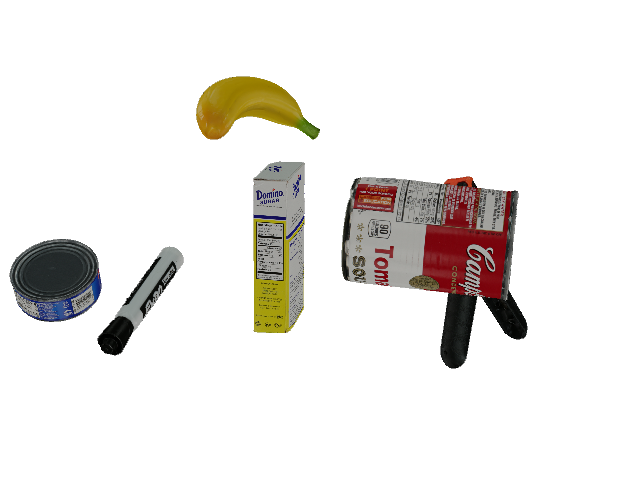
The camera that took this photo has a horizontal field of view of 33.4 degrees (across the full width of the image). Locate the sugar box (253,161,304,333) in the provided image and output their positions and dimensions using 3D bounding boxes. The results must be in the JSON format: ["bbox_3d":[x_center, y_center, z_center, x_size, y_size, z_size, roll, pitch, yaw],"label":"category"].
[{"bbox_3d":[-0.046,0.006,1.190,0.048,0.176,0.093,1,16,11],"label":"sugar box"}]

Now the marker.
[{"bbox_3d":[-0.128,0.042,0.764,0.020,0.020,0.121,0,30,17],"label":"marker"}]

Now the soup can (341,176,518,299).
[{"bbox_3d":[0.069,-0.002,0.665,0.102,0.068,0.068,6,1,10],"label":"soup can"}]

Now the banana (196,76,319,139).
[{"bbox_3d":[-0.065,-0.120,0.961,0.070,0.037,0.197,37,22,19],"label":"banana"}]

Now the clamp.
[{"bbox_3d":[0.134,0.031,0.976,0.039,0.171,0.120,-11,11,39],"label":"clamp"}]

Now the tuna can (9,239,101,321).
[{"bbox_3d":[-0.260,0.040,1.054,0.086,0.034,0.086,0,43,0],"label":"tuna can"}]
